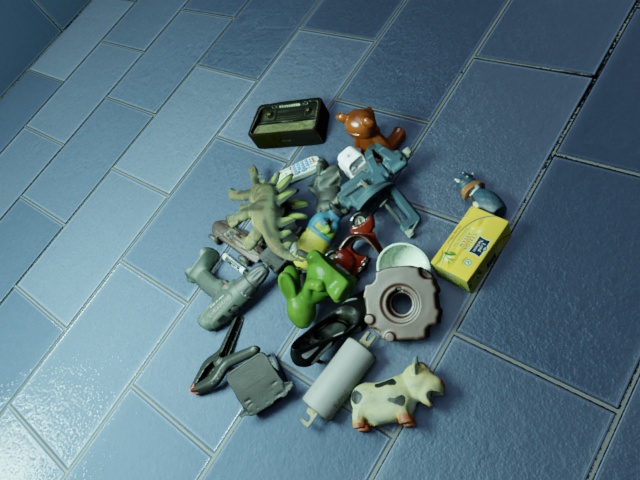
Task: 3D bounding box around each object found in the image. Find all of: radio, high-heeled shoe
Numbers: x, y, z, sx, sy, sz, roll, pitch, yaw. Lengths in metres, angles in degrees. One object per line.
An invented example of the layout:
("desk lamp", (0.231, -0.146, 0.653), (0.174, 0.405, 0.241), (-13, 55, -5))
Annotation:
("radio", (-0.090, -0.348, 1.609), (0.230, 0.073, 0.131), (1, 61, 24))
("high-heeled shoe", (0.029, 0.179, 1.189), (0.086, 0.145, 0.248), (30, 78, 34))

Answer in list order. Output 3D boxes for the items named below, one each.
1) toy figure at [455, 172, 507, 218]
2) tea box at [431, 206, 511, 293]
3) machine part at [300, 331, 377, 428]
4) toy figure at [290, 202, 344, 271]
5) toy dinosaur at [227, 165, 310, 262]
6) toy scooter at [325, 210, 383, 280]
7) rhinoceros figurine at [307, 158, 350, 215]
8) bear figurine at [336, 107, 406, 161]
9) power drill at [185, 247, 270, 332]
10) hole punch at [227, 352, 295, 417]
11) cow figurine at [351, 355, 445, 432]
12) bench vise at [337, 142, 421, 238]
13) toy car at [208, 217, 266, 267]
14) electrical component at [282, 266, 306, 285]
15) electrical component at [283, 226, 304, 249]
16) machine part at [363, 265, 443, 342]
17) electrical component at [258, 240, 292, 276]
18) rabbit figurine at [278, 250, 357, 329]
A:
("toy figure", (0.371, -0.105, 1.262), (0.155, 0.064, 0.057), (55, 129, 42))
("tea box", (0.337, 0.020, 1.195), (0.098, 0.068, 0.169), (28, 74, 35))
("machine part", (0.042, 0.297, 1.153), (0.079, 0.079, 0.243), (31, 76, 35))
("toy figure", (-0.004, -0.004, 1.336), (0.089, 0.082, 0.180), (42, 97, 30))
("toy dinosaur", (-0.130, -0.070, 1.361), (0.199, 0.105, 0.472), (-29, 41, 10))
("toy scooter", (0.096, 0.032, 1.285), (0.135, 0.075, 0.184), (37, 102, 9))
("rhinoceros figurine", (0.021, -0.137, 1.438), (0.112, 0.073, 0.190), (-20, 56, 26))
("bear figurine", (0.131, -0.290, 1.399), (0.120, 0.195, 0.132), (13, 66, 33))
("power drill", (-0.249, 0.106, 1.390), (0.207, 0.086, 0.232), (42, 96, 32))
("hole punch", (-0.134, 0.324, 1.223), (0.142, 0.092, 0.116), (-32, 78, 0))
("cow figurine", (0.157, 0.313, 1.091), (0.195, 0.085, 0.127), (-15, 62, 16))
("bench vise", (0.173, -0.114, 1.328), (0.224, 0.128, 0.241), (-34, 73, -10))
("toy car", (-0.228, -0.001, 1.473), (0.202, 0.053, 0.089), (32, 71, 37))
("electrical component", (-0.047, 0.110, 1.306), (0.078, 0.045, 0.102), (-28, 86, 16))
("electrical component", (-0.070, 0.006, 1.416), (0.094, 0.021, 0.063), (-42, 53, -4))
("machine part", (0.178, 0.137, 1.166), (0.180, 0.056, 0.179), (-2, 84, 20))
("electrical component", (-0.120, 0.049, 1.380), (0.048, 0.074, 0.119), (-47, 57, -8))
("rabbit figurine", (-0.023, 0.119, 1.220), (0.159, 0.121, 0.170), (37, 99, 1))
